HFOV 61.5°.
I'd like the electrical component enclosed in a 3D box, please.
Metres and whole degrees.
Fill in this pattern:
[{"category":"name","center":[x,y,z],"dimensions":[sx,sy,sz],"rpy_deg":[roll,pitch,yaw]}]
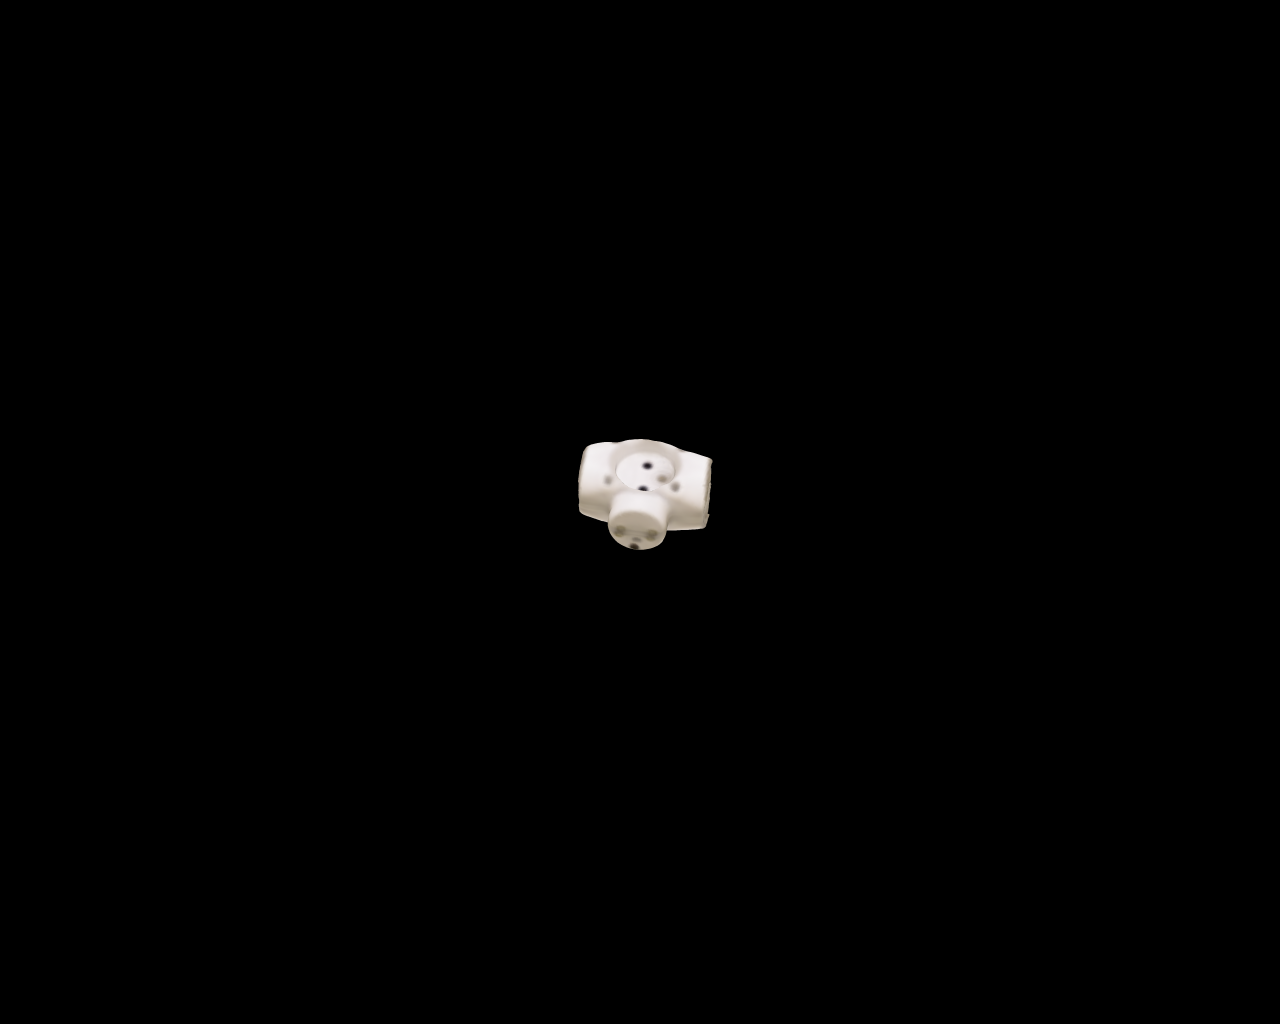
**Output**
[{"category":"electrical component","center":[0.001,-0.003,0.650],"dimensions":[0.077,0.079,0.044],"rpy_deg":[7,-40,6]}]
